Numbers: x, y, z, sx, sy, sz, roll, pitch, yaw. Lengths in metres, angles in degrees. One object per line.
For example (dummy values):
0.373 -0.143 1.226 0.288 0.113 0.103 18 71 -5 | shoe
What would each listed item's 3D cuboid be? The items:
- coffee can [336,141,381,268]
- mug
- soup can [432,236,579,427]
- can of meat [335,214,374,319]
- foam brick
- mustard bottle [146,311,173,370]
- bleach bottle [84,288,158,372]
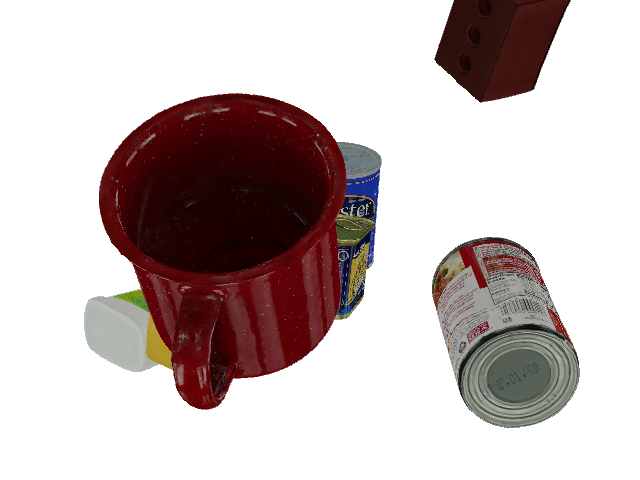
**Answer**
0.021 -0.041 1.342 0.103 0.140 0.103 2 27 -1 | coffee can
-0.036 0.012 0.421 0.093 0.117 0.081 3 -37 7 | mug
0.105 0.051 0.617 0.068 0.068 0.102 0 28 -3 | soup can
0.016 0.025 1.084 0.057 0.084 0.102 9 16 14 | can of meat
0.118 -0.138 0.695 0.051 0.078 0.053 -19 53 -31 | foam brick
-0.100 0.008 0.875 0.058 0.192 0.096 22 34 21 | mustard bottle
-0.137 0.074 1.212 0.103 0.068 0.250 21 26 36 | bleach bottle
